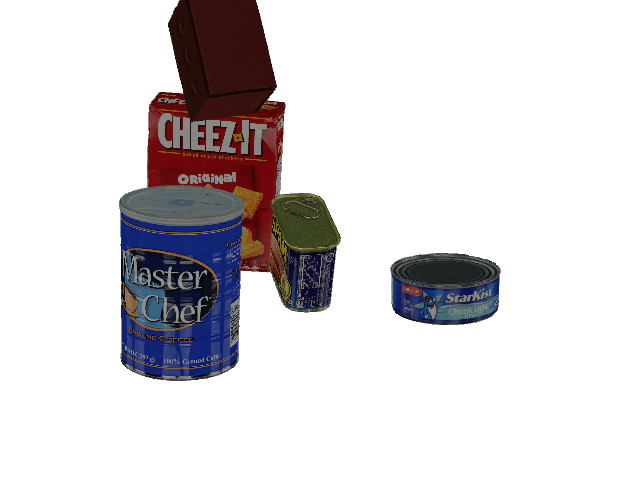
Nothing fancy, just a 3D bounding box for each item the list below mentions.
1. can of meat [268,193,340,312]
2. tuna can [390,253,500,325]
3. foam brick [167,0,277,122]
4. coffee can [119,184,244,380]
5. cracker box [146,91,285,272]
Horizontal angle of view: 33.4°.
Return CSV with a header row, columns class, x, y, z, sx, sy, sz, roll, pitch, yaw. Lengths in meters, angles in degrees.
class,x,y,z,sx,sy,sz,roll,pitch,yaw
can of meat,-0.019,0.013,1.099,0.057,0.084,0.102,-4,35,-14
tuna can,0.098,0.037,0.838,0.086,0.034,0.086,-1,15,0
foam brick,-0.069,-0.129,0.740,0.051,0.078,0.053,-10,-10,-21
coffee can,-0.117,0.033,0.900,0.103,0.140,0.103,3,17,-1
cracker box,-0.134,-0.071,1.350,0.164,0.214,0.072,5,22,2
